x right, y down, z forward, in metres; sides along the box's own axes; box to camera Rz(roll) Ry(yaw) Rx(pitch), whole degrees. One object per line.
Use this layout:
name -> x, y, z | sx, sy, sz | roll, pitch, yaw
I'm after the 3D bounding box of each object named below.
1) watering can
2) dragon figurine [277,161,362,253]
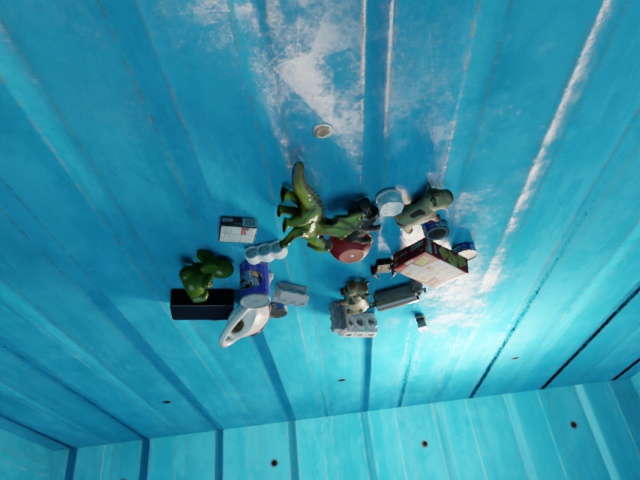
watering can -> -0.248, 0.263, 1.927 | 0.105, 0.346, 0.223 | 39, -175, 16
dragon figurine -> 0.005, -0.075, 1.486 | 0.243, 0.125, 0.401 | 3, 147, -14
